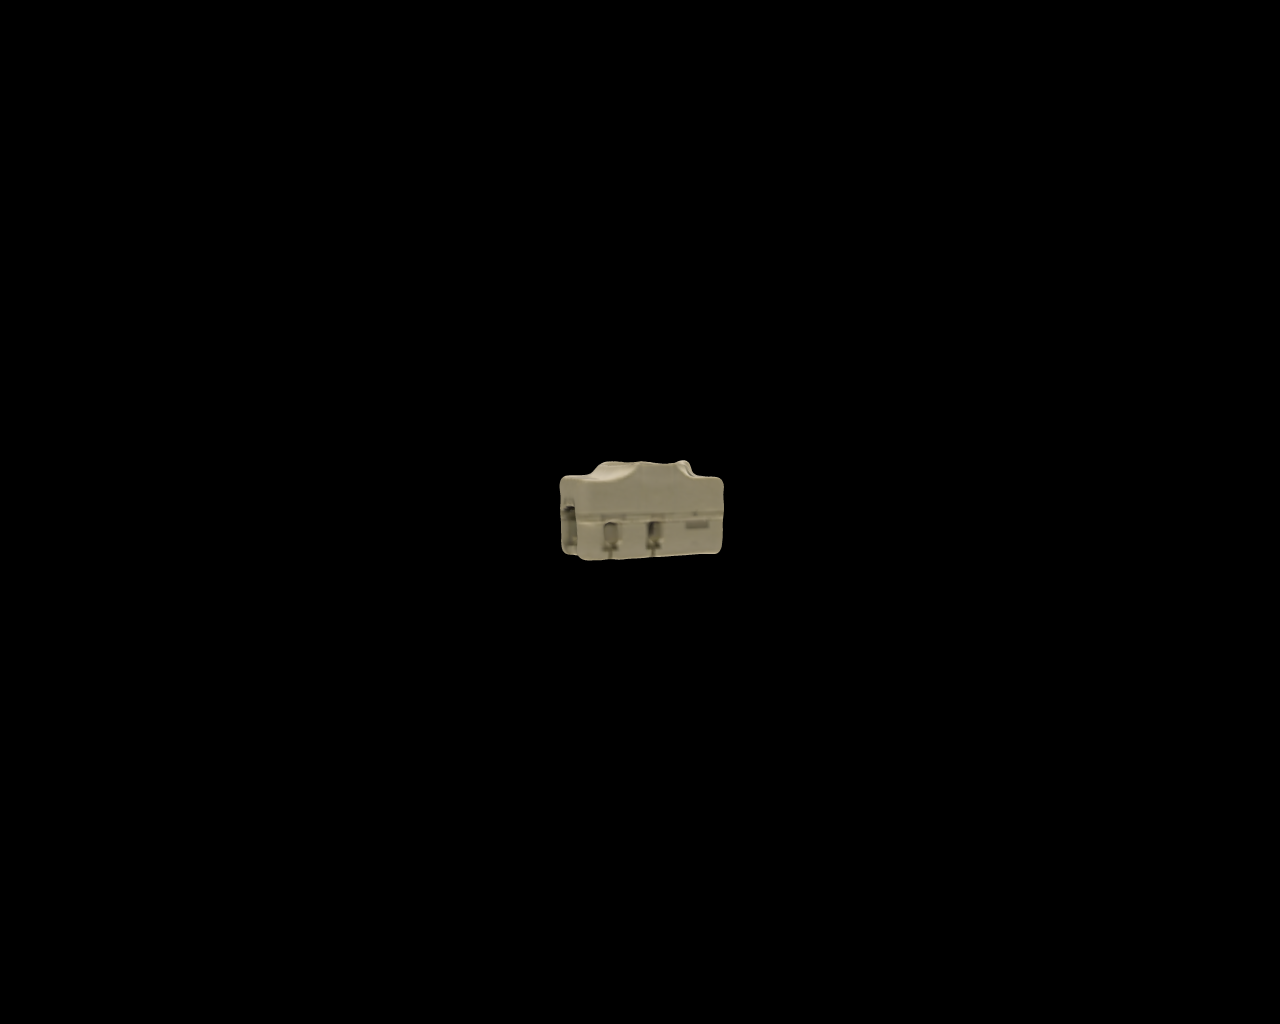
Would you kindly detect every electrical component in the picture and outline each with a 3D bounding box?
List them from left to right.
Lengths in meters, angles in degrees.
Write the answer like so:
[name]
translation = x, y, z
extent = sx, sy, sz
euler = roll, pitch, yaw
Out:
[electrical component]
translation = 0.001, -0.003, 0.650
extent = 0.089, 0.055, 0.050
euler = -1, 4, -20
